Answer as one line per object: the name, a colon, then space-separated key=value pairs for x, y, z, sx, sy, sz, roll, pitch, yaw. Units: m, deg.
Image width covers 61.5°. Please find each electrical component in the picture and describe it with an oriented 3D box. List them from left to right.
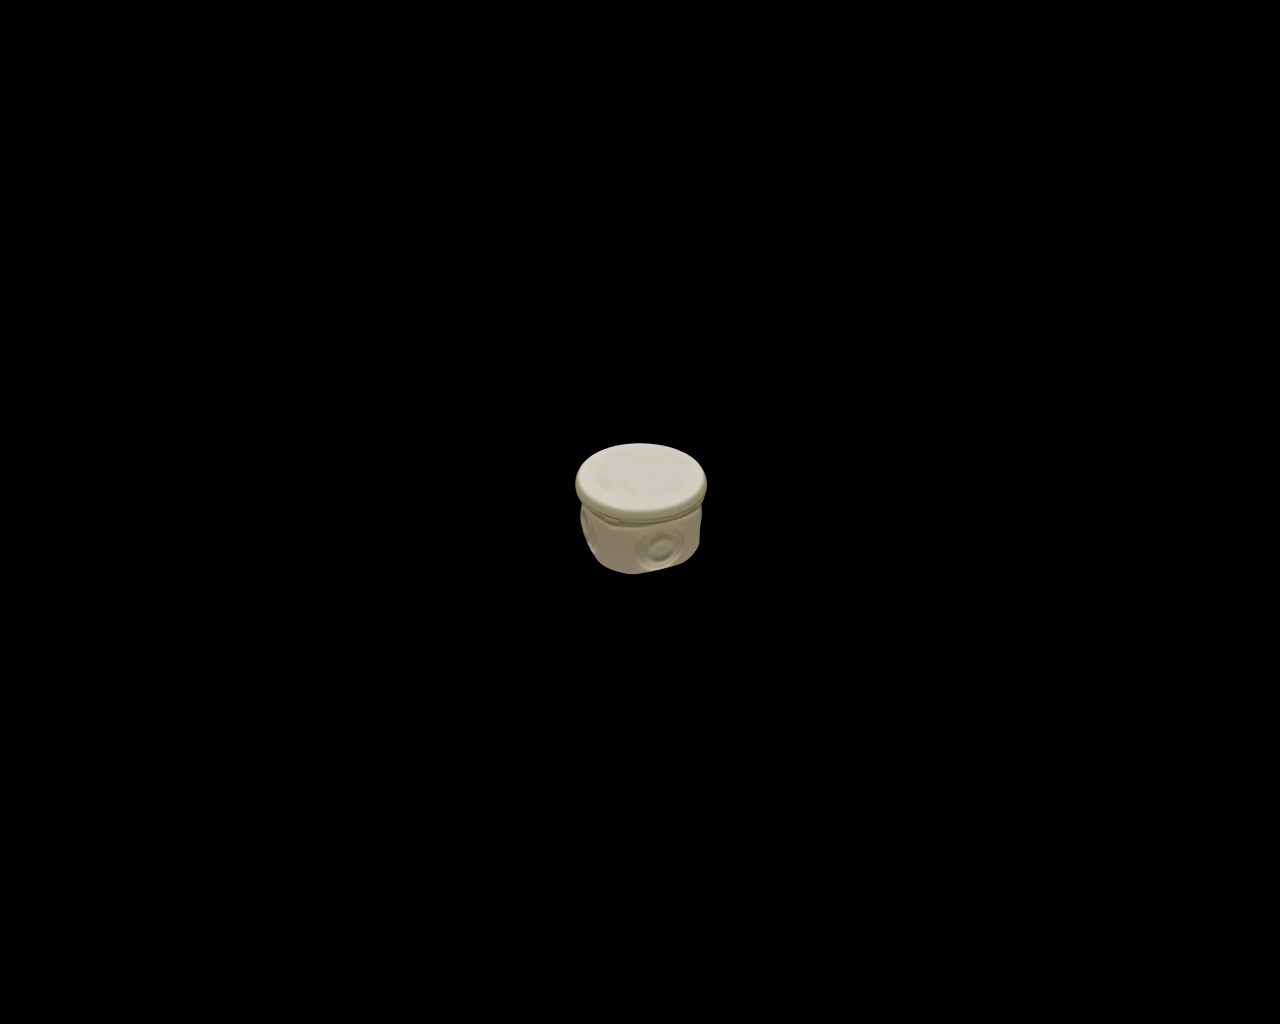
electrical component: x=0.001 y=-0.003 z=0.650 sx=0.080 sy=0.050 sz=0.080 roll=0 pitch=34 yaw=0
